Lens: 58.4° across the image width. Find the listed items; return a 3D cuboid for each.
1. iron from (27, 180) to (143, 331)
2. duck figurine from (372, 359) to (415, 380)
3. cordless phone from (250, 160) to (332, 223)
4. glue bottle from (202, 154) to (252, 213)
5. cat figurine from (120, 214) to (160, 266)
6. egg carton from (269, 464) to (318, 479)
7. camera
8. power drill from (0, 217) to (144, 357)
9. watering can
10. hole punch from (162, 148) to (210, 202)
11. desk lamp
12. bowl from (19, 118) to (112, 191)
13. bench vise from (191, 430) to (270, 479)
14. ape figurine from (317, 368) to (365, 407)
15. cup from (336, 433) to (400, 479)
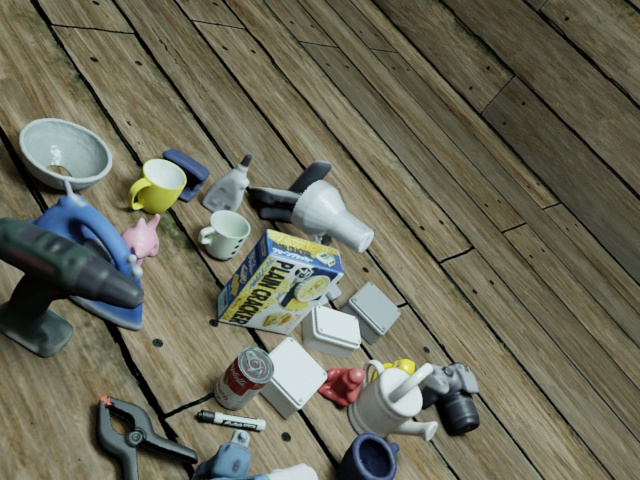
[{"bbox_3d":[-0.367,0.024,0.958,0.258,0.141,0.119,43,35,4],"label":"iron"},{"bbox_3d":[0.168,0.284,1.215,0.105,0.086,0.077,-12,60,-48],"label":"duck figurine"},{"bbox_3d":[-0.067,-0.134,1.366,0.148,0.184,0.094,2,50,-41],"label":"cordless phone"},{"bbox_3d":[-0.191,-0.122,1.250,0.078,0.173,0.037,35,35,-7],"label":"glue bottle"},{"bbox_3d":[-0.328,-0.001,1.042,0.067,0.117,0.128,34,36,-8],"label":"cat figurine"},{"bbox_3d":[-0.057,0.412,0.886,0.151,0.069,0.107,-1,52,-43],"label":"egg carton"},{"bbox_3d":[0.291,0.344,1.250,0.144,0.100,0.136,13,43,-33],"label":"camera"},{"bbox_3d":[-0.383,0.076,0.830,0.230,0.208,0.076,35,35,-8],"label":"power drill"},{"bbox_3d":[0.151,0.301,1.088,0.173,0.193,0.101,40,35,0],"label":"watering can"},{"bbox_3d":[-0.300,-0.159,1.261,0.109,0.091,0.101,32,36,-11],"label":"hole punch"},{"bbox_3d":[0.012,0.005,1.264,0.203,0.213,0.118,49,36,13],"label":"desk lamp"},{"bbox_3d":[-0.489,-0.150,1.092,0.168,0.074,0.167,25,38,-21],"label":"bowl"},{"bbox_3d":[-0.127,0.341,0.769,0.122,0.219,0.207,16,42,-30],"label":"bench vise"},{"bbox_3d":[0.052,0.277,1.111,0.076,0.092,0.077,0,51,-42],"label":"ape figurine"},{"bbox_3d":[0.081,0.396,1.007,0.118,0.094,0.091,-7,56,-46],"label":"cup"}]
